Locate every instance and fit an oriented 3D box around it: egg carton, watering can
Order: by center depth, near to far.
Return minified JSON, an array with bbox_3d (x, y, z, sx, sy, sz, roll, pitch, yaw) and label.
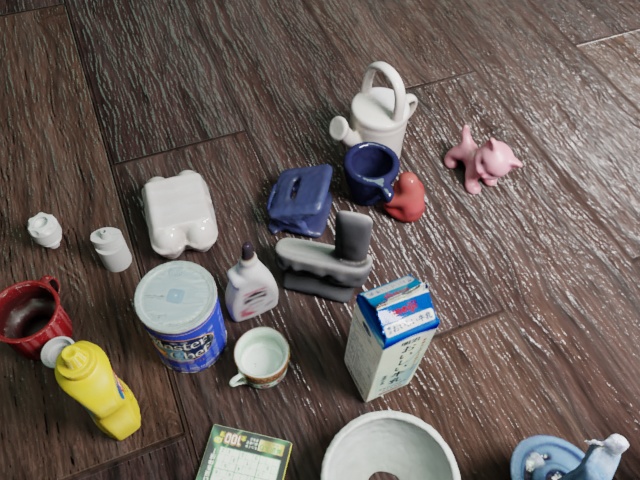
[{"bbox_3d":[-0.223,-0.043,0.916,0.107,0.069,0.150,-14,58,-12],"label":"egg carton"},{"bbox_3d":[0.096,-0.209,0.969,0.100,0.194,0.173,29,60,16],"label":"watering can"}]

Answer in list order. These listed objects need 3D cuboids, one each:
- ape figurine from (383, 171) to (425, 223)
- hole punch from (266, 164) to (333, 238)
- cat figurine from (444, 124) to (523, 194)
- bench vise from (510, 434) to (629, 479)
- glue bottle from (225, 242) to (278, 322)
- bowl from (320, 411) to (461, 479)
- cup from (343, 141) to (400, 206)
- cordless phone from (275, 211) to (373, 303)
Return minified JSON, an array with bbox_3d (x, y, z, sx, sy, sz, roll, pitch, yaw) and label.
[{"bbox_3d":[0.143,-0.078,0.946,0.078,0.092,0.076,-17,59,-14],"label":"ape figurine"},{"bbox_3d":[-0.033,-0.069,0.931,0.101,0.091,0.108,11,56,4],"label":"hole punch"},{"bbox_3d":[0.280,-0.145,0.982,0.067,0.118,0.127,-25,61,-18],"label":"cat figurine"},{"bbox_3d":[0.263,0.300,0.624,0.121,0.220,0.207,20,58,11],"label":"bench vise"},{"bbox_3d":[-0.098,0.054,0.796,0.078,0.173,0.037,-25,61,-18],"label":"glue bottle"},{"bbox_3d":[0.083,0.301,0.701,0.167,0.075,0.167,2,56,-2],"label":"bowl"},{"bbox_3d":[0.088,-0.092,0.950,0.092,0.095,0.117,-19,59,-15],"label":"cup"},{"bbox_3d":[0.008,0.003,0.829,0.147,0.185,0.094,9,56,3],"label":"cordless phone"}]
